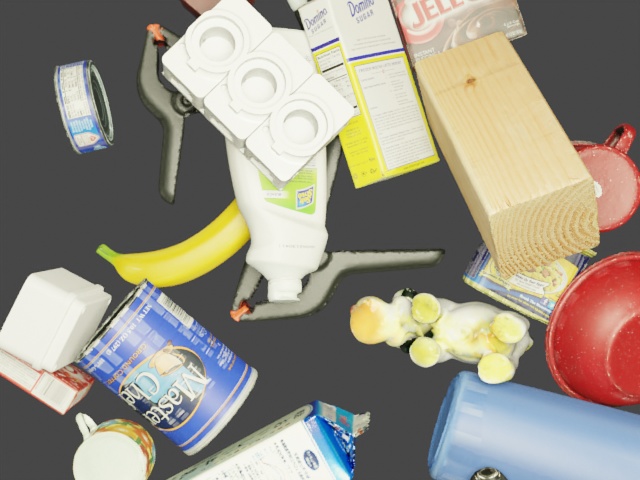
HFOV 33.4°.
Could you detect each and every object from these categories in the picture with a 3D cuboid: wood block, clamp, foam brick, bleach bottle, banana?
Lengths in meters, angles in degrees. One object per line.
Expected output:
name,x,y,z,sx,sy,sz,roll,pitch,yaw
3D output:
wood block,0.162,-0.080,0.944,0.091,0.090,0.206,-20,48,2
clamp,-0.007,0.001,1.038,0.210,0.036,0.164,-31,90,2
foam brick,-0.098,-0.229,1.005,0.051,0.078,0.053,41,90,-3
clamp,-0.116,-0.130,1.032,0.120,0.039,0.171,-16,92,-15
bleach bottle,-0.045,-0.068,0.989,0.102,0.068,0.251,1,80,-15
banana,-0.119,-0.002,1.039,0.198,0.037,0.069,-25,94,2

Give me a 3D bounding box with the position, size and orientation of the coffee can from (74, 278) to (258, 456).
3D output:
coffee can,-0.144,0.119,1.005,0.140,0.103,0.103,41,93,-9

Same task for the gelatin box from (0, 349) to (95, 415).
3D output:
gelatin box,-0.268,0.127,1.031,0.089,0.073,0.030,33,92,0

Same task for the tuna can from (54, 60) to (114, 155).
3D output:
tuna can,-0.222,-0.126,1.010,0.033,0.086,0.086,-13,93,-1

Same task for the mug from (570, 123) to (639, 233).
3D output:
mug,0.261,-0.059,1.007,0.093,0.081,0.117,36,93,-1

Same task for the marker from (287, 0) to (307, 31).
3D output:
marker,-0.033,-0.253,1.033,0.020,0.020,0.121,-27,93,2

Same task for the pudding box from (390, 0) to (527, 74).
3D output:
pudding box,0.130,-0.219,1.022,0.113,0.039,0.090,-18,93,2

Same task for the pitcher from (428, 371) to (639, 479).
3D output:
pitcher,0.228,0.217,1.009,0.243,0.145,0.149,17,81,3

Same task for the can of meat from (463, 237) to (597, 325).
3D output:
can of meat,0.199,0.024,1.026,0.102,0.057,0.084,27,95,-1

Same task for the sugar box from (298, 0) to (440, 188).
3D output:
sugar box,0.047,-0.144,1.001,0.048,0.093,0.176,-19,91,42

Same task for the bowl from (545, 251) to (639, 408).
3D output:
bowl,0.297,0.095,1.003,0.162,0.055,0.162,-4,108,-14

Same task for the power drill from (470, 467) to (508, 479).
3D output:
power drill,0.094,0.300,0.959,0.187,0.057,0.184,-10,108,-1
